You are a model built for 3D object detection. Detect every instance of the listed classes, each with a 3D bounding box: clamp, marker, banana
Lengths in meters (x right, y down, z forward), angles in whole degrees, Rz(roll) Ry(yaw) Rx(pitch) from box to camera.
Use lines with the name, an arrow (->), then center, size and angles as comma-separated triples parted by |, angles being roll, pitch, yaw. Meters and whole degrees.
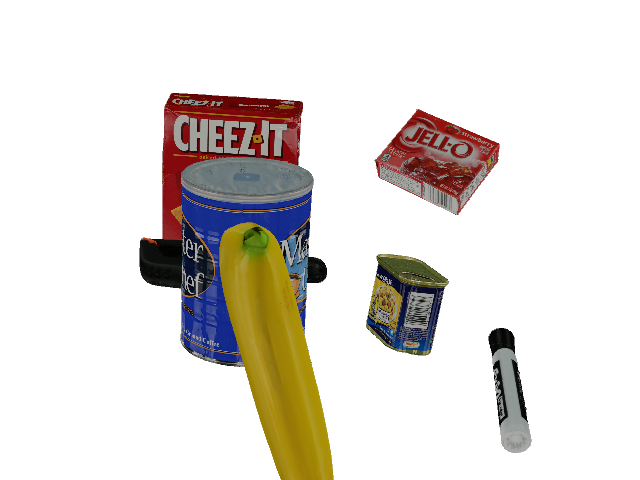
clamp -> -0.122, 0.032, 1.058 | 0.210, 0.036, 0.164 | 12, 21, 39
marker -> 0.128, 0.098, 0.727 | 0.020, 0.020, 0.121 | 0, 30, 4
banana -> -0.025, 0.065, 0.576 | 0.037, 0.198, 0.069 | -11, 30, 4

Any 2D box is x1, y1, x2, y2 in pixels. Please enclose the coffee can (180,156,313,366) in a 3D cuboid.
coffee can -> -0.060, 0.015, 0.846 | 0.103, 0.140, 0.103 | 3, 20, -1

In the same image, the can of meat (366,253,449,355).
can of meat -> 0.092, 0.070, 1.168 | 0.057, 0.084, 0.102 | 6, 13, -20

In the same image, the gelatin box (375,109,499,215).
gelatin box -> 0.106, -0.073, 0.971 | 0.089, 0.073, 0.030 | 28, -28, 24

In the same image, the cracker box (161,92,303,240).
cracker box -> -0.109, -0.065, 1.308 | 0.164, 0.214, 0.072 | 4, 22, -1
